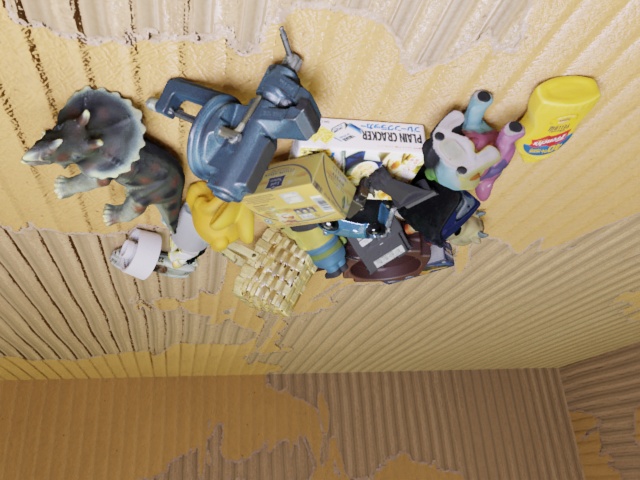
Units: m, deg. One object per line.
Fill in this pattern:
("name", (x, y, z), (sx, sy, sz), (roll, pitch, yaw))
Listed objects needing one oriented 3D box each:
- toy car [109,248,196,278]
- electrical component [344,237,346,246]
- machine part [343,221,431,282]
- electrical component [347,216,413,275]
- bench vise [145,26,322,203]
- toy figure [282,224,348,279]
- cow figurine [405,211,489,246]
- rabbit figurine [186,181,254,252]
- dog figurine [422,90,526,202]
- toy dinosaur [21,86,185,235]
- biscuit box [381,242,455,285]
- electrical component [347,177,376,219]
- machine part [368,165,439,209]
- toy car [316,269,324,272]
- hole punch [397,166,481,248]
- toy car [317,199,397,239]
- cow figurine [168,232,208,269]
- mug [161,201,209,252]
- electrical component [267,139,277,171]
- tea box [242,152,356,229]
("toy car", (-0.402, 0.054, 1.297), (0.201, 0.056, 0.073), (10, 153, -29))
("electrical component", (0.026, 0.000, 1.194), (0.063, 0.094, 0.021), (-19, 156, 29))
("machine part", (0.154, 0.030, 1.295), (0.201, 0.087, 0.201), (-2, 158, -4))
("electrical component", (0.118, -0.012, 1.143), (0.115, 0.134, 0.058), (-31, -162, 1))
("bench vise", (-0.129, -0.173, 0.727), (0.241, 0.223, 0.128), (23, -178, 20))
("toy figure", (0.000, -0.005, 1.114), (0.089, 0.082, 0.180), (-24, 105, 38))
("cow figurine", (0.282, -0.037, 1.175), (0.127, 0.085, 0.194), (-16, 153, 38))
("rabbit figurine", (-0.165, -0.070, 0.974), (0.122, 0.162, 0.173), (24, 127, -27))
("dog figurine", (0.248, -0.124, 0.894), (0.191, 0.108, 0.219), (-40, 159, -11))
("toy dinosaur", (-0.301, -0.111, 0.878), (0.192, 0.131, 0.404), (-14, 160, 22))
("biscuit box", (0.246, 0.060, 1.409), (0.203, 0.059, 0.062), (-20, 152, 33))
("electrical component", (0.050, -0.073, 0.935), (0.078, 0.045, 0.102), (30, 147, -5))
("machine part", (0.139, -0.087, 0.921), (0.084, 0.039, 0.138), (-17, 156, 38))
("toy car", (-0.043, 0.063, 1.372), (0.202, 0.053, 0.089), (-15, 158, 42))
("hole punch", (0.221, -0.065, 1.008), (0.092, 0.142, 0.115), (-1, 131, -48))
("toy car", (0.064, -0.051, 1.051), (0.162, 0.109, 0.103), (14, 163, 4))
("cow figurine", (-0.295, 0.014, 1.218), (0.098, 0.068, 0.167), (-3, 158, -17))
("mug", (-0.267, -0.042, 1.093), (0.109, 0.081, 0.107), (26, 142, -3))
("electrical component", (-0.091, -0.165, 0.831), (0.048, 0.075, 0.119), (3, 159, -16))
("tea box", (-0.039, -0.076, 0.878), (0.170, 0.068, 0.098), (-4, 144, 40))
